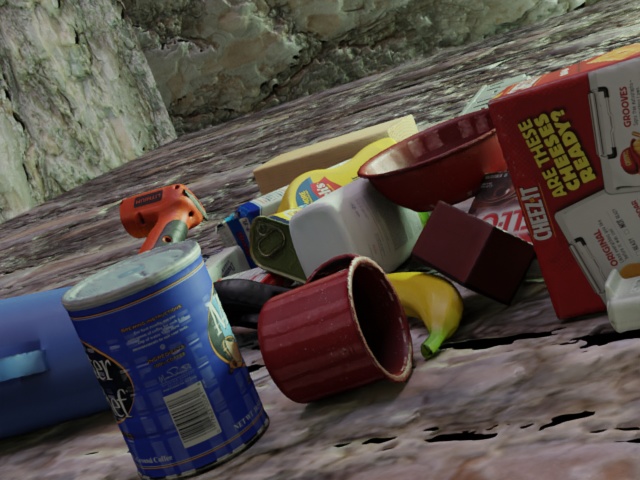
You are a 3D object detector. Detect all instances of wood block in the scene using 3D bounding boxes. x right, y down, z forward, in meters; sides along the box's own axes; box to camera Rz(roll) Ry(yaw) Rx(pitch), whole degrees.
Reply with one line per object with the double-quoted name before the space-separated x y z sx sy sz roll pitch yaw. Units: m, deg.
"wood block" 0.030 -0.087 1.404 0.206 0.091 0.090 -14 12 31

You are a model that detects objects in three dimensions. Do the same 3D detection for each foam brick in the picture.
"foam brick" 0.119 0.010 0.830 0.052 0.051 0.078 23 5 -33

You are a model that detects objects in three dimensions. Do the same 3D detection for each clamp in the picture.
"clamp" -0.097 0.057 0.983 0.172 0.039 0.120 -11 -25 39

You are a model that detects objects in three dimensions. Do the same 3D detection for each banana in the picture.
"banana" 0.064 0.051 0.863 0.069 0.037 0.198 -24 12 -19

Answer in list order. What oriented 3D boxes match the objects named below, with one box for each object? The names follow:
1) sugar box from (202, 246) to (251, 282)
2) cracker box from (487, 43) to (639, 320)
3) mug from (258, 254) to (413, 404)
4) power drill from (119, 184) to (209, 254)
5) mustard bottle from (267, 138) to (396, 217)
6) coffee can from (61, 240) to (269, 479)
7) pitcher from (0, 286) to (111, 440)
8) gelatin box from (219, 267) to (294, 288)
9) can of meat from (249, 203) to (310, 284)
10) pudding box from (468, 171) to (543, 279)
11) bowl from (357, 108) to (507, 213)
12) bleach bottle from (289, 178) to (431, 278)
"sugar box" -0.175 0.055 1.236 0.177 0.048 0.093 -16 15 31
"cracker box" 0.242 -0.053 0.710 0.214 0.164 0.072 -15 11 26
"mug" 0.009 0.059 0.767 0.082 0.093 0.117 -21 45 24
"power drill" -0.211 0.030 1.184 0.185 0.057 0.187 -12 43 26
"mustard bottle" 0.015 -0.037 1.195 0.191 0.096 0.058 -24 -12 -9
"coffee can" -0.108 0.084 0.758 0.103 0.140 0.103 -20 12 4
"pitcher" -0.257 0.109 0.944 0.243 0.145 0.149 -14 41 18
"gelatin box" -0.079 0.055 1.112 0.089 0.030 0.073 -16 12 24
"can of meat" -0.007 0.001 1.090 0.102 0.057 0.083 18 25 35
"pudding box" 0.167 -0.014 0.875 0.114 0.039 0.090 -6 52 57
"bowl" 0.118 -0.069 0.985 0.162 0.055 0.162 -22 12 5
"bleach bottle" 0.072 -0.020 1.062 0.068 0.102 0.250 -21 3 37
